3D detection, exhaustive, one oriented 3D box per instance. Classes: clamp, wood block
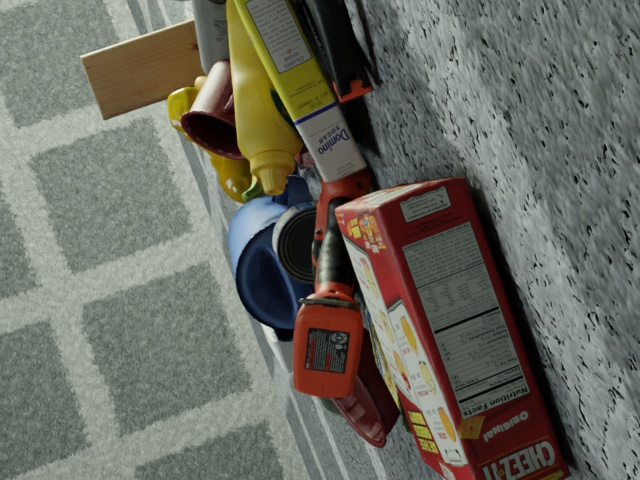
[{"bbox_3d":[-0.009,-0.211,0.827,0.164,0.036,0.210,78,171,-78],"label":"clamp"},{"bbox_3d":[-0.223,-0.244,1.502,0.090,0.206,0.091,-162,53,-79],"label":"wood block"}]

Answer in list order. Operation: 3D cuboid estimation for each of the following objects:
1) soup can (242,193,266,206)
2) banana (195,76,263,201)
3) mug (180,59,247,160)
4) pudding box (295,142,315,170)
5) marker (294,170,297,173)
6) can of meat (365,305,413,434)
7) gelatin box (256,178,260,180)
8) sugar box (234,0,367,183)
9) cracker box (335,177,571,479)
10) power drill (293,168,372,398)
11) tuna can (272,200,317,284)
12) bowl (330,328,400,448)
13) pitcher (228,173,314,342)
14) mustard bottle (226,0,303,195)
[{"bbox_3d":[-0.078,-0.039,1.532,0.102,0.068,0.068,151,99,-80],"label":"soup can"},{"bbox_3d":[-0.089,-0.131,1.279,0.198,0.069,0.037,64,146,33],"label":"banana"},{"bbox_3d":[-0.096,-0.153,1.196,0.081,0.093,0.117,-67,5,-22],"label":"mug"},{"bbox_3d":[-0.030,-0.142,1.106,0.090,0.039,0.113,86,162,-64],"label":"pudding box"},{"bbox_3d":[-0.047,-0.122,1.317,0.020,0.020,0.121,-122,15,-53],"label":"marker"},{"bbox_3d":[0.081,0.103,0.927,0.084,0.057,0.102,-118,13,-53],"label":"can of meat"},{"bbox_3d":[-0.048,-0.113,1.195,0.089,0.030,0.073,93,-166,-67],"label":"gelatin box"},{"bbox_3d":[-0.019,-0.141,0.915,0.093,0.048,0.176,-109,-5,-69],"label":"sugar box"},{"bbox_3d":[0.088,0.065,0.756,0.164,0.072,0.214,-176,66,-81],"label":"cracker box"},{"bbox_3d":[0.012,0.049,0.964,0.187,0.057,0.184,-84,-3,-48],"label":"power drill"},{"bbox_3d":[-0.007,0.001,1.139,0.034,0.086,0.086,-128,20,-68],"label":"tuna can"},{"bbox_3d":[0.045,0.148,1.183,0.162,0.055,0.162,51,161,25],"label":"bowl"},{"bbox_3d":[-0.047,0.006,1.303,0.145,0.149,0.243,47,-179,-16],"label":"pitcher"},{"bbox_3d":[-0.050,-0.133,1.002,0.096,0.058,0.191,44,-142,-66],"label":"mustard bottle"}]
